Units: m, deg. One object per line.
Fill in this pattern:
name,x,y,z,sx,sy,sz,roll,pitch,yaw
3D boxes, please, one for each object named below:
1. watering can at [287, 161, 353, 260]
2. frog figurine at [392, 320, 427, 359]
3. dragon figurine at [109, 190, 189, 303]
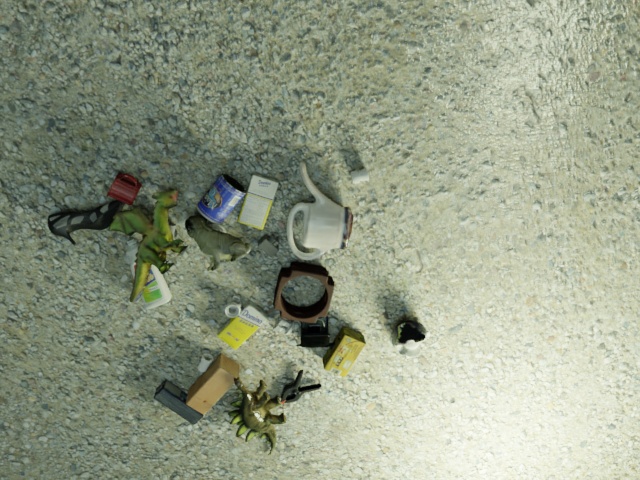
watering can,0.005,-0.088,1.746,0.224,0.105,0.342,5,110,-8
frog figurine,0.344,0.379,1.965,0.137,0.125,0.156,-30,147,-2
dragon figurine,-0.584,0.003,1.696,0.242,0.123,0.407,44,102,-3
